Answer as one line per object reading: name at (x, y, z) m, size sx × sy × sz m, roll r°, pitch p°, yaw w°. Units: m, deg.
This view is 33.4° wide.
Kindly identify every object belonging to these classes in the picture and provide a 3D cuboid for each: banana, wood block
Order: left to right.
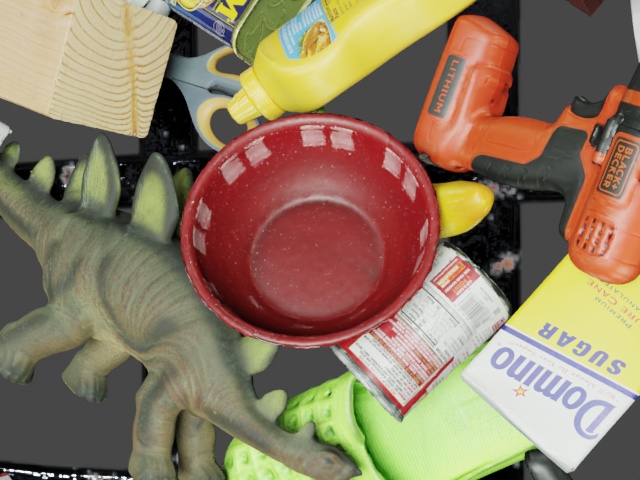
wood block at (-0.214, -0.149, 0.800) m, size 0.206 × 0.090 × 0.091 m, roll 21°, pitch 98°, yaw 39°
banana at (0.046, -0.037, 0.730) m, size 0.037 × 0.069 × 0.198 m, roll -33°, pitch 40°, yaw -22°

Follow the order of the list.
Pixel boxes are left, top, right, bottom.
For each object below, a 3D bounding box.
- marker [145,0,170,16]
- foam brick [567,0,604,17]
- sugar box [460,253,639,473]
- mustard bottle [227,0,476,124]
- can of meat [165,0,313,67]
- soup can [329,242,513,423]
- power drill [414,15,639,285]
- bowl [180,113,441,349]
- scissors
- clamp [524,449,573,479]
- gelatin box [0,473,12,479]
marker at (-0.105, -0.229, 0.832) m, size 0.020 × 0.020 × 0.121 m, roll 28°, pitch 98°, yaw 19°
foam brick at (0.169, -0.188, 0.697) m, size 0.051 × 0.078 × 0.053 m, roll 41°, pitch 102°, yaw 16°
sugar box at (0.182, 0.053, 0.682) m, size 0.093 × 0.048 × 0.176 m, roll 41°, pitch 86°, yaw 16°
mustard bottle at (0.015, -0.142, 0.744) m, size 0.192 × 0.058 × 0.096 m, roll -34°, pitch 33°, yaw 13°
can of meat at (-0.055, -0.192, 0.786) m, size 0.084 × 0.057 × 0.102 m, roll 36°, pitch 95°, yaw 27°
soup can at (0.065, 0.059, 0.689) m, size 0.102 × 0.068 × 0.068 m, roll -43°, pitch 74°, yaw -6°
power drill at (0.154, -0.086, 0.669) m, size 0.188 × 0.057 × 0.184 m, roll 30°, pitch 103°, yaw 47°
bowl at (-0.004, 0.001, 0.679) m, size 0.162 × 0.055 × 0.162 m, roll -2°, pitch 65°, yaw 5°
scissors at (-0.117, -0.118, 0.835) m, size 0.202 × 0.016 × 0.096 m, roll 6°, pitch 87°, yaw 20°
clamp at (0.192, 0.255, 0.699) m, size 0.210 × 0.036 × 0.165 m, roll 30°, pitch 109°, yaw 14°
gelatin box at (-0.262, 0.250, 0.876) m, size 0.073 × 0.030 × 0.089 m, roll -46°, pitch 75°, yaw 13°
